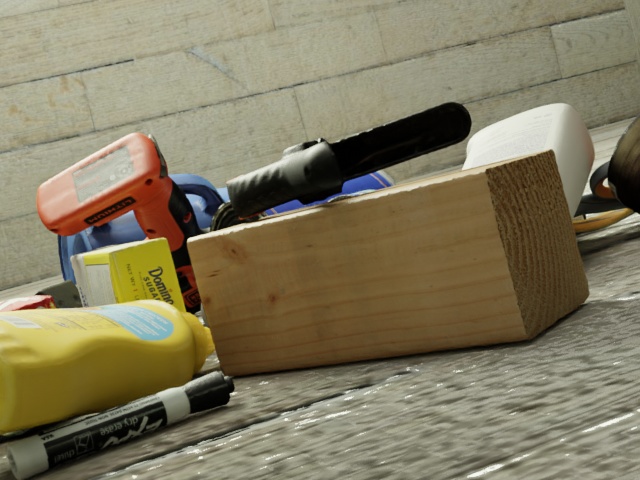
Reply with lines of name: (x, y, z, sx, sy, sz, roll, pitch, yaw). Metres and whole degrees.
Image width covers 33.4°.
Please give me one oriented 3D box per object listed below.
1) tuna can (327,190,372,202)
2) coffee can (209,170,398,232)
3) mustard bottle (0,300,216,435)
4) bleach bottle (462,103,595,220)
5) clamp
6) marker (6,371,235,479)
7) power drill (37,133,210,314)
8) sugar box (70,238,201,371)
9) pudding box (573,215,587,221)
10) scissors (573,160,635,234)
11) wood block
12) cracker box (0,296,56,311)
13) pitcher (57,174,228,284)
tuna can: (0.035, 0.006, 0.789, 0.086, 0.086, 0.033, -11, 4, 44)
coffee can: (-0.006, 0.001, 0.881, 0.140, 0.103, 0.103, -18, 5, -39)
mustard bottle: (-0.128, 0.066, 0.605, 0.096, 0.058, 0.191, 10, 7, 36)
bleach bottle: (0.130, -0.021, 0.753, 0.103, 0.068, 0.250, -22, 15, 29)
clamp: (0.007, -0.045, 0.639, 0.120, 0.039, 0.172, -14, 3, -31)
marker: (-0.099, 0.093, 0.546, 0.120, 0.020, 0.020, -17, 5, -28)
power drill: (-0.155, 0.007, 0.897, 0.184, 0.057, 0.187, -30, -38, 4)
sugar box: (-0.135, 0.049, 0.761, 0.048, 0.093, 0.176, -15, 4, -19)
pudding box: (0.156, -0.009, 0.908, 0.113, 0.039, 0.090, -21, 9, -33)
scissors: (0.286, -0.049, 0.868, 0.201, 0.016, 0.096, -16, -31, -10)
wood block: (0.035, 0.017, 0.619, 0.207, 0.090, 0.090, -12, 4, 36)
cracker box: (-0.319, 0.104, 0.811, 0.164, 0.072, 0.213, -12, 4, 21)
pitcher: (-0.151, 0.002, 1.157, 0.242, 0.145, 0.149, -13, 2, -28)
